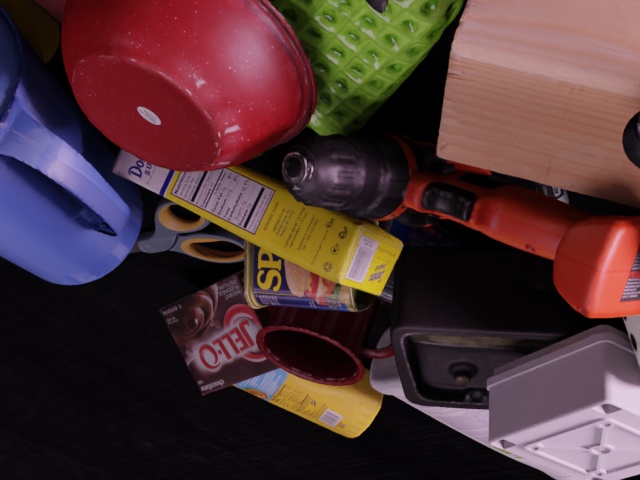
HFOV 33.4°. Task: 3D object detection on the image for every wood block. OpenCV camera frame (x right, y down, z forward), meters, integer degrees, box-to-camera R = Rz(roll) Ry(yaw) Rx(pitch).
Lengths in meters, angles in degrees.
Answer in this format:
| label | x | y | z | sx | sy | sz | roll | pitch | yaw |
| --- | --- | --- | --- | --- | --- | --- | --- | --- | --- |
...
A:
| label | x | y | z | sx | sy | sz | roll | pitch | yaw |
| --- | --- | --- | --- | --- | --- | --- | --- | --- | --- |
| wood block | 0.172 | -0.075 | 0.544 | 0.206 | 0.090 | 0.091 | 15 | 149 | 10 |

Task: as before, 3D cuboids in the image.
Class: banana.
| label | x | y | z | sx | sy | sz | roll | pitch | yaw |
| --- | --- | --- | --- | --- | --- | --- | --- | --- | --- |
| banana | -0.212 | -0.172 | 0.679 | 0.070 | 0.037 | 0.198 | 7 | 148 | 18 |

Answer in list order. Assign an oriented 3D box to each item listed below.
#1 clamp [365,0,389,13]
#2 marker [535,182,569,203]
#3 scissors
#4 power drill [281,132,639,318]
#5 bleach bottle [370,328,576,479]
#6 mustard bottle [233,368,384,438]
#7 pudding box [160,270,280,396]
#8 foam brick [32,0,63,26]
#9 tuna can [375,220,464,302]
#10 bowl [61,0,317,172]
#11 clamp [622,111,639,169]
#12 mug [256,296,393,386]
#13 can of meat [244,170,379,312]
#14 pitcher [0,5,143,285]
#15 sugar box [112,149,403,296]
| label | x | y | z | sx | sy | sz | roll | pitch | yaw |
| --- | --- | --- | --- | --- | --- | --- | --- | --- | --- |
| clamp | 0.057 | -0.193 | 0.454 | 0.165 | 0.036 | 0.210 | -17 | 130 | 25 |
| marker | 0.137 | -0.059 | 0.662 | 0.020 | 0.020 | 0.121 | 5 | 147 | 25 |
| scissors | -0.150 | -0.010 | 0.925 | 0.202 | 0.016 | 0.096 | 3 | 144 | 28 |
| power drill | 0.093 | -0.016 | 0.603 | 0.188 | 0.057 | 0.184 | 26 | -162 | 36 |
| bleach bottle | 0.166 | 0.156 | 0.952 | 0.250 | 0.068 | 0.103 | 36 | 148 | -28 |
| mustard bottle | -0.037 | 0.126 | 1.032 | 0.191 | 0.058 | 0.096 | 24 | 149 | -6 |
| pudding box | -0.080 | 0.081 | 0.953 | 0.114 | 0.039 | 0.090 | -25 | 92 | 43 |
| foam brick | -0.128 | -0.150 | 0.648 | 0.051 | 0.053 | 0.078 | -10 | 139 | 42 |
| tuna can | 0.066 | 0.017 | 0.815 | 0.086 | 0.033 | 0.086 | 16 | 150 | 9 |
| bowl | -0.085 | -0.088 | 0.597 | 0.162 | 0.055 | 0.162 | 19 | 149 | 12 |
| clamp | 0.204 | -0.009 | 0.503 | 0.120 | 0.039 | 0.171 | 11 | 148 | 21 |
| mug | 0.015 | 0.064 | 0.876 | 0.117 | 0.081 | 0.093 | 9 | 148 | 21 |
| can of meat | -0.005 | 0.001 | 0.771 | 0.084 | 0.102 | 0.057 | 3 | -176 | 24 |
| pitcher | -0.204 | -0.049 | 0.731 | 0.145 | 0.149 | 0.242 | -19 | 157 | 6 |
| sugar box | -0.040 | -0.020 | 0.701 | 0.176 | 0.048 | 0.093 | 23 | 179 | 21 |
